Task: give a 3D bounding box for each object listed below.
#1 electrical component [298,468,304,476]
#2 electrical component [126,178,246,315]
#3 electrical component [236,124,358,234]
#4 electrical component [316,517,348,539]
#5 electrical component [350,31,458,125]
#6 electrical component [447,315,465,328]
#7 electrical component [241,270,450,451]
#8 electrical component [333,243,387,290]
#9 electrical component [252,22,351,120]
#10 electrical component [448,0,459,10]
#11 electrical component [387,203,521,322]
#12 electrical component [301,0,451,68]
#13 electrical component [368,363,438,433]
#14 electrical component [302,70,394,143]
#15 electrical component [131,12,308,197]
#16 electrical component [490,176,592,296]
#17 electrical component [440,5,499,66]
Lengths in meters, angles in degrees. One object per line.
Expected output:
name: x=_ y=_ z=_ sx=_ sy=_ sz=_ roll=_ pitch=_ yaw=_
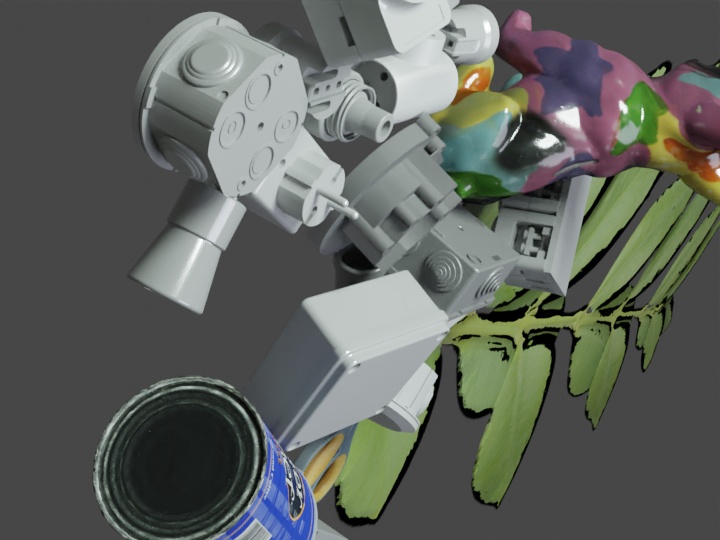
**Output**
electrical component: x=-0.079 y=0.175 z=0.776 sx=0.081 sy=0.064 sz=0.042 roll=-39 pitch=148 yaw=-41
electrical component: x=-0.089 y=-0.015 z=0.567 sx=0.065 sy=0.044 sz=0.044 roll=-63 pitch=157 yaw=-6
electrical component: x=-0.035 y=-0.049 z=0.590 sx=0.047 sy=0.077 sz=0.065 roll=-58 pitch=157 yaw=-6
electrical component: x=-0.071 y=0.249 z=0.887 sx=0.108 sy=0.056 sz=0.108 roll=-57 pitch=157 yaw=-8
electrical component: x=0.029 y=-0.131 z=0.667 sx=0.077 sy=0.044 sz=0.079 roll=-25 pitch=139 yaw=-54
electrical component: x=0.067 y=0.007 z=0.899 sx=0.083 sy=0.047 sz=0.075 roll=-33 pitch=145 yaw=-47
electrical component: x=-0.010 y=0.061 z=0.741 sx=0.109 sy=0.056 sz=0.108 roll=-15 pitch=150 yaw=-45
electrical component: x=0.000 y=0.000 z=0.767 sx=0.040 sy=0.040 sz=0.046 roll=-46 pitch=159 yaw=-31
electrical component: x=-0.033 y=-0.104 z=0.568 sx=0.040 sy=0.046 sz=0.040 roll=-45 pitch=152 yaw=-32
electrical component: x=0.018 y=-0.172 z=0.593 sx=0.076 sy=0.047 sz=0.083 roll=-45 pitch=152 yaw=-32
electrical component: x=0.063 y=-0.014 z=0.805 sx=0.048 sy=0.100 sz=0.100 roll=-56 pitch=160 yaw=25
electrical component: x=0.003 y=-0.151 z=0.523 sx=0.050 sy=0.056 sz=0.089 roll=-40 pitch=116 yaw=-39
electrical component: x=0.019 y=0.092 z=0.862 sx=0.051 sy=0.080 sz=0.080 roll=-58 pitch=157 yaw=-16
electrical component: x=-0.011 y=-0.092 z=0.607 sx=0.048 sy=0.062 sz=0.048 roll=-46 pitch=153 yaw=-32
electrical component: x=-0.067 y=-0.079 z=0.521 sx=0.080 sy=0.051 sz=0.080 roll=-45 pitch=152 yaw=-32
electrical component: x=0.157 y=-0.063 z=0.929 sx=0.089 sy=0.062 sz=0.150 roll=37 pitch=65 yaw=-67
electrical component: x=0.064 y=-0.156 z=0.717 sx=0.046 sy=0.040 sz=0.040 roll=-19 pitch=134 yaw=-49
